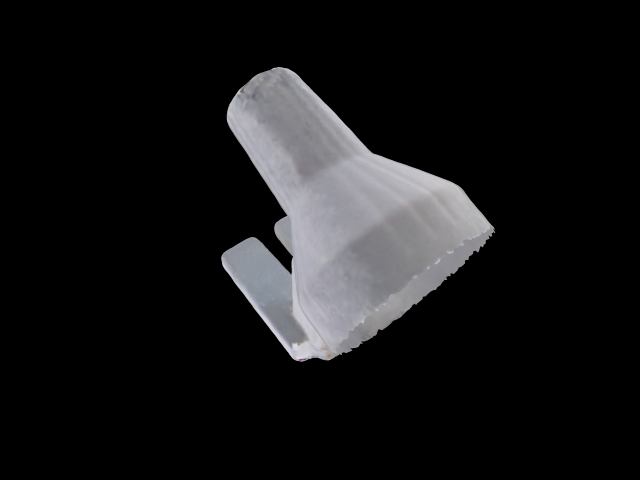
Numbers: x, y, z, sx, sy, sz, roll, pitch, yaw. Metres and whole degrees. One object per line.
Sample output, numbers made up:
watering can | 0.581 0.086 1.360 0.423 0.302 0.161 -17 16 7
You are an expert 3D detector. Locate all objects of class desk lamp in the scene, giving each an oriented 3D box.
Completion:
desk lamp | 0.004 0.001 0.400 0.118 0.214 0.202 -31 58 -22
